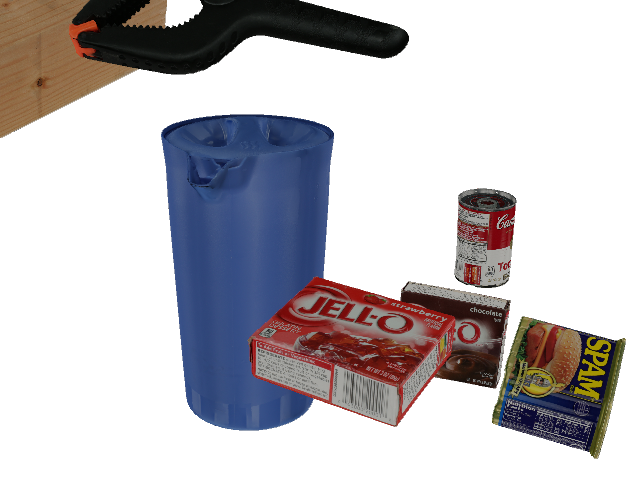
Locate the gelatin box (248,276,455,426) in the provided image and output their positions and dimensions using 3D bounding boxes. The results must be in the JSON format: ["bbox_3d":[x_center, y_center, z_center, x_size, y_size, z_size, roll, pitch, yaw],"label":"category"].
[{"bbox_3d":[0.017,0.056,0.572,0.089,0.030,0.073,16,32,24],"label":"gelatin box"}]

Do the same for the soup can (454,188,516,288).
[{"bbox_3d":[0.195,-0.003,1.269,0.068,0.102,0.068,0,22,0],"label":"soup can"}]

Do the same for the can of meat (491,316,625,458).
[{"bbox_3d":[0.188,0.112,0.839,0.084,0.057,0.102,14,40,15],"label":"can of meat"}]

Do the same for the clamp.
[{"bbox_3d":[-0.056,-0.155,0.692,0.210,0.164,0.036,-27,-17,-9],"label":"clamp"}]

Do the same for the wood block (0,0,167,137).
[{"bbox_3d":[-0.234,-0.178,0.921,0.090,0.091,0.205,30,43,21],"label":"wood block"}]

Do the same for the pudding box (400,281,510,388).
[{"bbox_3d":[0.136,0.097,1.113,0.113,0.090,0.039,9,20,13],"label":"pudding box"}]

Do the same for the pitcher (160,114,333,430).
[{"bbox_3d":[-0.053,0.021,0.869,0.149,0.243,0.145,-8,22,-23],"label":"pitcher"}]
